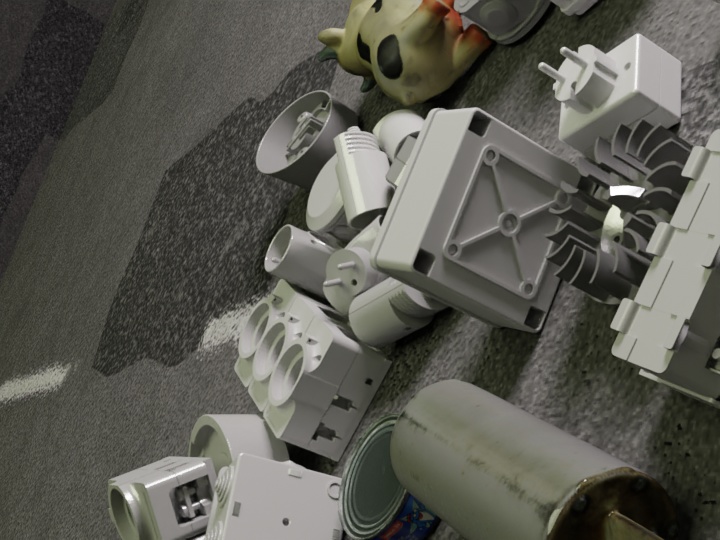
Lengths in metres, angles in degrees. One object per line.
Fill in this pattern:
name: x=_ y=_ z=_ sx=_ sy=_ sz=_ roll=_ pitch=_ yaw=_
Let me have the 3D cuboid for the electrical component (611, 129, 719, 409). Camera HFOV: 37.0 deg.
electrical component: x=0.174 y=0.000 z=0.505 sx=0.121 sy=0.063 sz=0.079 roll=-65 pitch=25 yaw=-1

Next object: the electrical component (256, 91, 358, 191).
electrical component: x=-0.049 y=-0.127 z=1.056 sx=0.099 sy=0.064 sz=0.099 roll=-44 pitch=32 yaw=37

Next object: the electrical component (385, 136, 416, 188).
electrical component: x=0.071 y=-0.075 z=0.786 sx=0.073 sy=0.052 sz=0.138 roll=-60 pitch=25 yaw=9

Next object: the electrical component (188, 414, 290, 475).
electrical component: x=-0.089 y=0.165 z=0.849 sx=0.108 sy=0.060 sz=0.108 roll=9 pitch=100 yaw=61

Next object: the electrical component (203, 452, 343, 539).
electrical component: x=-0.058 y=0.181 z=0.747 sx=0.048 sy=0.100 sz=0.099 roll=128 pitch=156 yaw=-54

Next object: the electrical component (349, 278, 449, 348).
electrical component: x=0.032 y=0.024 z=0.781 sx=0.081 sy=0.043 sz=0.043 roll=-32 pitch=40 yaw=49

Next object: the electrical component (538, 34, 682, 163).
electrical component: x=0.144 y=-0.110 z=0.650 sx=0.066 sy=0.077 sz=0.047 roll=-31 pitch=41 yaw=50

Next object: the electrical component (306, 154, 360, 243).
electrical component: x=-0.008 y=-0.062 z=0.930 sx=0.080 sy=0.051 sz=0.080 roll=-44 pitch=32 yaw=37

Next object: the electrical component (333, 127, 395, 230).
electrical component: x=0.003 y=-0.078 z=0.865 sx=0.043 sy=0.043 sz=0.081 roll=-35 pitch=62 yaw=47

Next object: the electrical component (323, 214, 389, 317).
electrical component: x=0.000 y=0.000 z=0.834 sx=0.043 sy=0.079 sz=0.077 roll=49 pitch=119 yaw=18

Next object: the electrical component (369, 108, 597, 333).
electrical component: x=0.077 y=-0.030 z=0.668 sx=0.056 sy=0.109 sz=0.108 roll=10 pitch=76 yaw=62

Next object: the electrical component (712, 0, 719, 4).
electrical component: x=0.224 y=-0.167 z=0.598 sx=0.061 sy=0.035 sz=0.035 roll=12 pitch=78 yaw=62

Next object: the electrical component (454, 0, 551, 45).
electrical component: x=0.115 y=-0.222 z=0.841 sx=0.080 sy=0.051 sz=0.080 roll=-44 pitch=32 yaw=37

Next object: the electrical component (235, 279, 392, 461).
electrical component: x=-0.046 y=0.074 z=0.864 sx=0.089 sy=0.062 sz=0.150 roll=-62 pitch=25 yaw=6

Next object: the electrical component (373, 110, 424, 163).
electrical component: x=0.039 y=-0.109 z=0.893 sx=0.043 sy=0.043 sz=0.081 roll=-57 pitch=26 yaw=16

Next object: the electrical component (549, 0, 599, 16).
electrical component: x=0.169 y=-0.256 z=0.760 sx=0.109 sy=0.056 sz=0.108 roll=-37 pitch=36 yaw=45

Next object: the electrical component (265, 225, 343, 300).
electrical component: x=-0.041 y=-0.008 z=0.914 sx=0.044 sy=0.077 sz=0.079 roll=-61 pitch=25 yaw=7

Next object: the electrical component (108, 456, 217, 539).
electrical component: x=-0.134 y=0.221 z=0.804 sx=0.089 sy=0.062 sz=0.150 roll=-15 pitch=92 yaw=59
